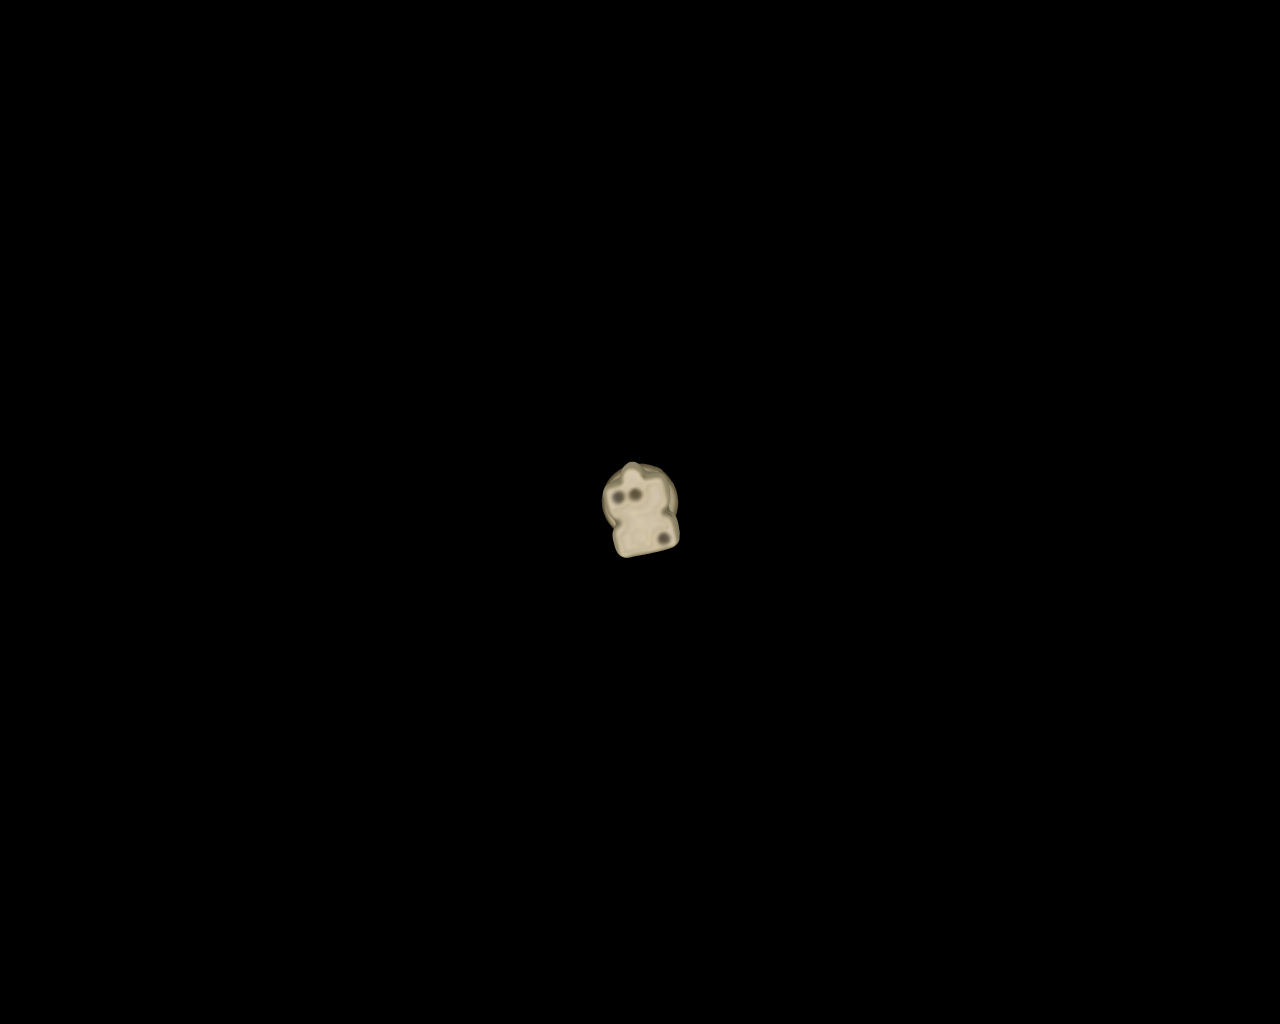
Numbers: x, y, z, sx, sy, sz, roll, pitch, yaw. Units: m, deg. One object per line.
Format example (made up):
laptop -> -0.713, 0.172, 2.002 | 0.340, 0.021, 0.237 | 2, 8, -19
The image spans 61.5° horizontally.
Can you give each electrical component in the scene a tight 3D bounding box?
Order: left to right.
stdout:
electrical component -> 0.001, -0.003, 0.650 | 0.048, 0.066, 0.055 | -11, 12, 2
